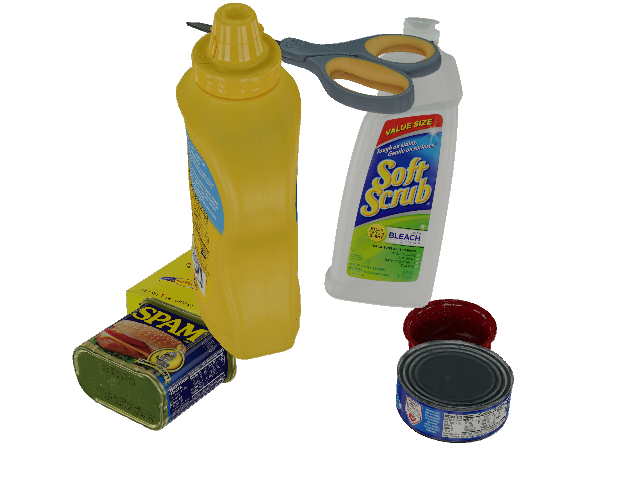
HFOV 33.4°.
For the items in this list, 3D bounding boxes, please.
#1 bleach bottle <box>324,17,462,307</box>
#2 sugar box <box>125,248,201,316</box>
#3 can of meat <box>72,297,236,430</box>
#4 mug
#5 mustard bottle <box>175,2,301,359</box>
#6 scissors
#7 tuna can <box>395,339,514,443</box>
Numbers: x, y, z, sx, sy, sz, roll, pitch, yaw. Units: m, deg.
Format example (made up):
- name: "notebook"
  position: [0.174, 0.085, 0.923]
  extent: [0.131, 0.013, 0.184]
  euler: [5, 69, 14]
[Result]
- name: "bleach bottle"
  position: [0.066, -0.069, 0.940]
  extent: [0.102, 0.251, 0.068]
  euler: [7, 19, 3]
- name: "sugar box"
  position: [-0.113, 0.045, 1.118]
  extent: [0.093, 0.048, 0.176]
  euler: [15, 31, 24]
- name: "can of meat"
  position: [-0.133, 0.097, 0.847]
  extent: [0.102, 0.057, 0.083]
  euler: [18, 34, 31]
- name: "mug"
  position: [0.138, 0.113, 1.091]
  extent: [0.093, 0.081, 0.117]
  euler: [17, 39, 29]
- name: "mustard bottle"
  position: [-0.040, -0.033, 0.537]
  extent: [0.058, 0.192, 0.096]
  euler: [-10, 47, -11]
- name: "scissors"
  position: [0.001, -0.139, 0.757]
  extent: [0.096, 0.016, 0.202]
  euler: [-30, 45, -29]
- name: "tuna can"
  position: [0.099, 0.111, 0.792]
  extent: [0.086, 0.034, 0.086]
  euler: [1, 29, -1]
